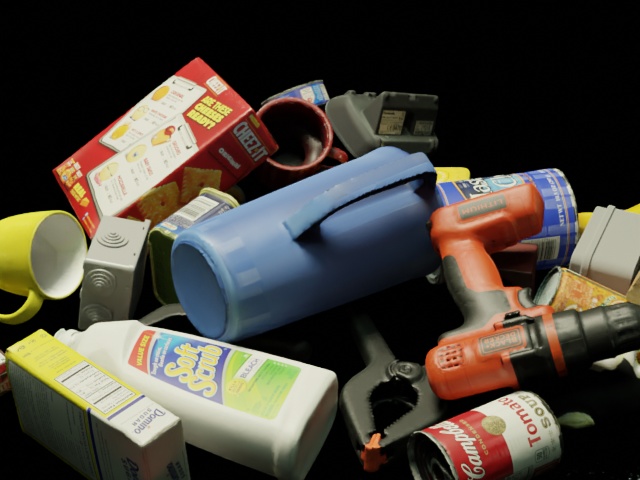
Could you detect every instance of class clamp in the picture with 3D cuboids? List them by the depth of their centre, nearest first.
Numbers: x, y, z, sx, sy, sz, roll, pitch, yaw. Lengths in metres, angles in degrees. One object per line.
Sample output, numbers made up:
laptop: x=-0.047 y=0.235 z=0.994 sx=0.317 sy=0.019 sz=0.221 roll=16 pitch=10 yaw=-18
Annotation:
clamp: x=0.084 y=0.124 z=0.925 sx=0.165 sy=0.036 sz=0.209 roll=6 pitch=31 yaw=11
clamp: x=-0.093 y=0.089 z=0.991 sx=0.171 sy=0.039 sz=0.120 roll=-14 pitch=29 yaw=-22

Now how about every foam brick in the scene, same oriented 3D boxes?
foam brick: x=0.175 y=0.046 z=1.005 sx=0.053 sy=0.078 sz=0.051 roll=6 pitch=35 yaw=15

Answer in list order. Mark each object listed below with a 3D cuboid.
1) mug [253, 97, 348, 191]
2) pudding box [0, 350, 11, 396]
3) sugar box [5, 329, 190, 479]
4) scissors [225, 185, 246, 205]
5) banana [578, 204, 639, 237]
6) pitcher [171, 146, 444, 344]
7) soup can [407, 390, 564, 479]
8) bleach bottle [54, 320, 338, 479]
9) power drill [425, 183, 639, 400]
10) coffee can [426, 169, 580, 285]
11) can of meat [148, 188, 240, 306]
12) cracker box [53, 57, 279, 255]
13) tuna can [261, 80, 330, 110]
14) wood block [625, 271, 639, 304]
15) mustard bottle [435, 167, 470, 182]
mug: x=-0.025 y=-0.101 z=1.227 sx=0.117 sy=0.081 sz=0.093 roll=14 pitch=67 yaw=-2
pudding box: x=-0.341 y=0.116 z=0.963 sx=0.089 sy=0.039 sz=0.114 roll=-26 pitch=41 yaw=-34
sugar box: x=-0.177 y=0.148 z=0.850 sx=0.176 sy=0.093 sz=0.048 roll=23 pitch=41 yaw=33
scissors: x=-0.103 y=-0.074 z=1.271 sx=0.096 sy=0.016 sz=0.201 roll=16 pitch=36 yaw=24
banana: x=0.334 y=-0.031 z=1.131 sx=0.197 sy=0.069 sz=0.037 roll=-29 pitch=4 yaw=-27
pitcher: x=-0.006 y=0.001 z=0.975 sx=0.242 sy=0.149 sz=0.145 roll=-21 pitch=27 yaw=-32
soup can: x=0.129 y=0.164 z=0.829 sx=0.102 sy=0.068 sz=0.069 roll=-17 pitch=35 yaw=-24
bleach bottle: x=-0.117 y=0.124 z=0.894 sx=0.251 sy=0.068 sz=0.102 roll=13 pitch=38 yaw=18
power drill: x=0.170 y=0.038 z=0.902 sx=0.184 sy=0.057 sz=0.187 roll=-15 pitch=45 yaw=11
coffee can: x=0.175 y=-0.014 z=1.075 sx=0.140 sy=0.103 sz=0.103 roll=-7 pitch=32 yaw=-8
can of meat: x=-0.122 y=0.013 z=1.054 sx=0.058 sy=0.102 sz=0.083 roll=23 pitch=42 yaw=28
cracker box: x=-0.171 y=-0.085 z=1.163 sx=0.213 sy=0.072 sz=0.164 roll=-39 pitch=40 yaw=-3
tuna can: x=-0.030 y=-0.174 z=1.369 sx=0.086 sy=0.034 sz=0.086 roll=-21 pitch=0 yaw=0
wood block: x=0.383 y=0.051 z=0.914 sx=0.206 sy=0.090 sz=0.090 roll=30 pitch=40 yaw=13
mustard bottle: x=0.069 y=-0.049 z=1.180 sx=0.192 sy=0.058 sz=0.096 roll=2 pitch=31 yaw=7
